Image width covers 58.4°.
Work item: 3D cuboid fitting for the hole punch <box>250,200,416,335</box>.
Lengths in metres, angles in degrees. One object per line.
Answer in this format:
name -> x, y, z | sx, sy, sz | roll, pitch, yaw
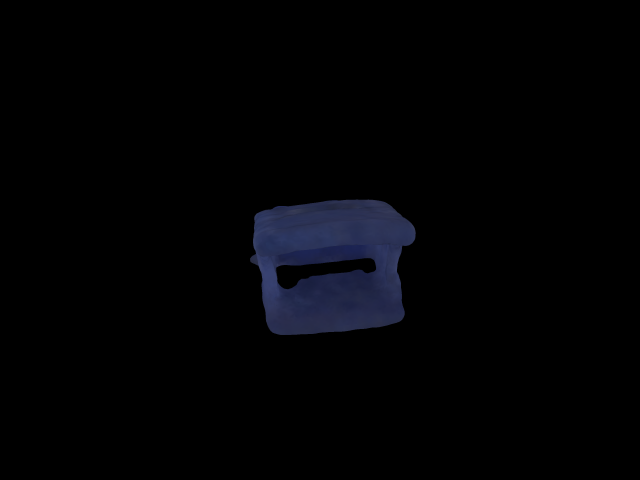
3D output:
hole punch -> 0.004, 0.001, 0.400 | 0.108, 0.091, 0.101 | -5, 40, -6
